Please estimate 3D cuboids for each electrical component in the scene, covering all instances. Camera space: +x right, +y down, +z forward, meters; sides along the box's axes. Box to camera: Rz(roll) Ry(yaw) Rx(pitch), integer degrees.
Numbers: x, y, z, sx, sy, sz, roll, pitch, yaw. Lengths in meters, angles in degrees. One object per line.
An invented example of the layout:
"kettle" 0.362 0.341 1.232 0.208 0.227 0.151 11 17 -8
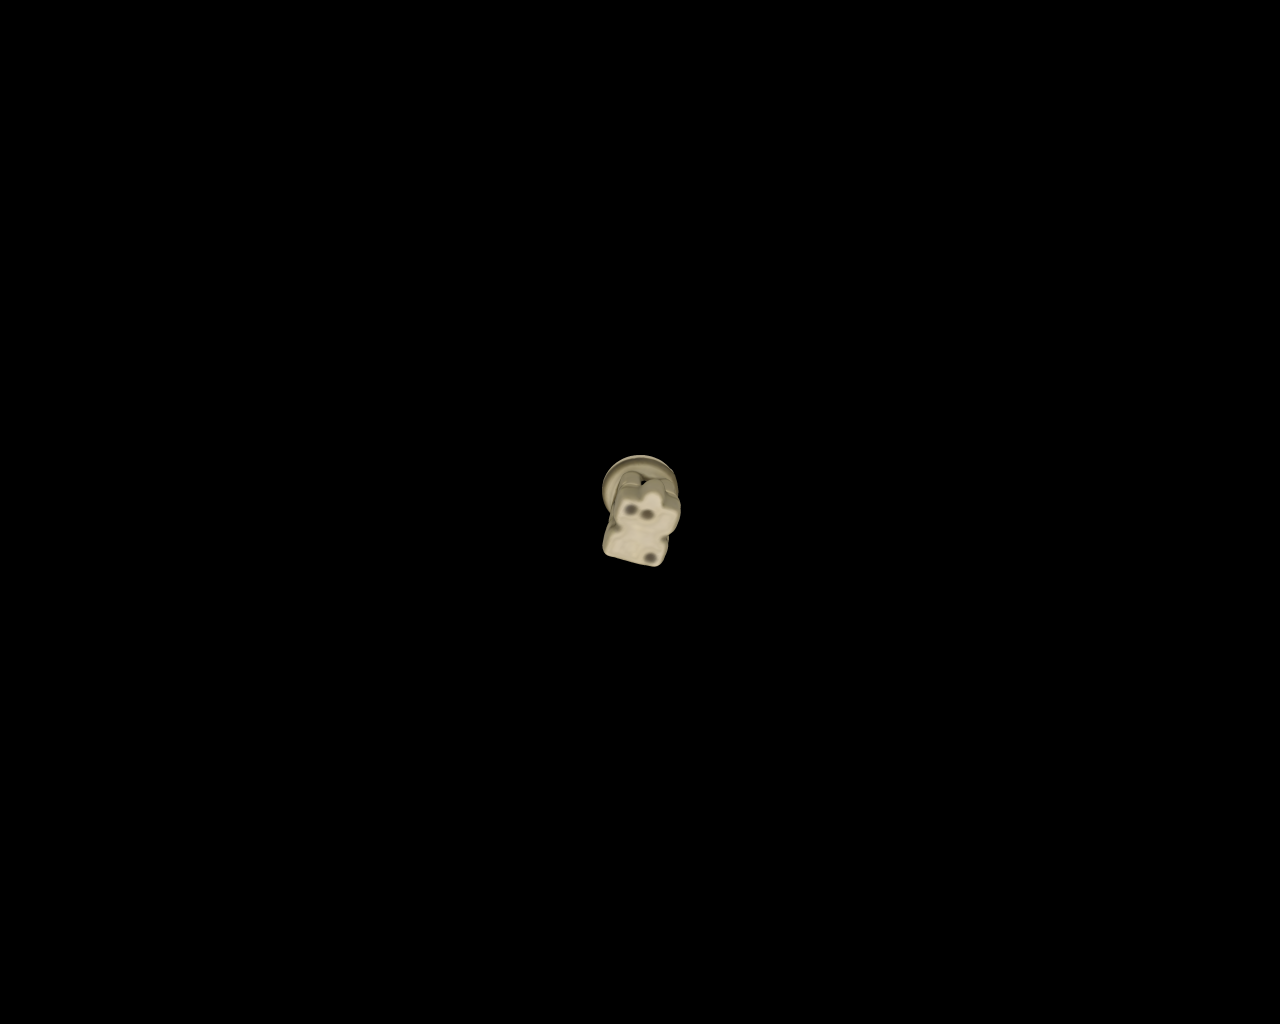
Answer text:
"electrical component" 0.001 -0.003 0.650 0.048 0.066 0.055 15 32 -9
